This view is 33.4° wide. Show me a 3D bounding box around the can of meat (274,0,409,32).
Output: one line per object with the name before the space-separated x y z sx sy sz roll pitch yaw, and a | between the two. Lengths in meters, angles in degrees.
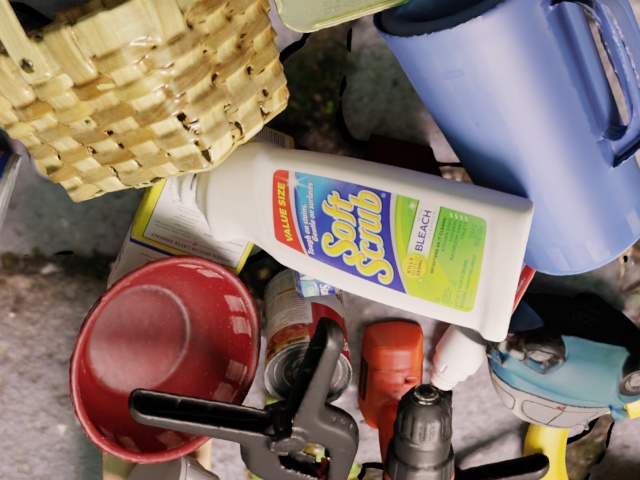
can of meat | 0.014 -0.186 0.717 0.102 0.084 0.057 -17 120 6

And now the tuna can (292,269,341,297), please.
tuna can | -0.005 0.001 0.824 0.034 0.086 0.086 -7 120 2

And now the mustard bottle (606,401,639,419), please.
mustard bottle | 0.335 0.113 0.929 0.192 0.058 0.096 -20 119 8

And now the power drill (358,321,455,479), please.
power drill | 0.068 0.148 0.857 0.057 0.187 0.184 1 122 -4

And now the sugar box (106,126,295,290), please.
sugar box | -0.095 -0.015 0.833 0.093 0.048 0.176 21 120 -15

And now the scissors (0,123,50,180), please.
scissors | -0.144 -0.096 0.799 0.201 0.016 0.096 -7 122 0

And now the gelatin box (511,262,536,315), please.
gelatin box | 0.116 0.026 0.836 0.089 0.073 0.030 28 138 12

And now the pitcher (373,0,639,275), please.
pitcher | 0.154 -0.091 0.751 0.145 0.149 0.242 -28 121 11

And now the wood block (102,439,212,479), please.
wood block | -0.141 0.203 0.931 0.090 0.090 0.206 2 120 -6

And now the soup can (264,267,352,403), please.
soup can | -0.012 0.075 0.855 0.068 0.102 0.068 -2 126 -3

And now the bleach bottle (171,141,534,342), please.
bleach bottle | 0.016 -0.007 0.747 0.251 0.068 0.102 12 100 11

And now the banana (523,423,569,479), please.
banana | 0.225 0.215 0.993 0.069 0.037 0.198 -8 120 2

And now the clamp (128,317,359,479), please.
clamp | -0.038 0.142 0.810 0.164 0.036 0.210 -16 139 7

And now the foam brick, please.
foam brick | 0.060 -0.038 0.811 0.051 0.078 0.053 11 118 -12

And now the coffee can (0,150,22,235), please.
coffee can | -0.300 -0.034 0.774 0.140 0.103 0.103 17 118 -13

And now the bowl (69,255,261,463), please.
bowl | -0.125 0.084 0.809 0.161 0.055 0.162 -12 110 -35

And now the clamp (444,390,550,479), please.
clamp | 0.110 0.211 0.977 0.120 0.039 0.172 45 117 -4
